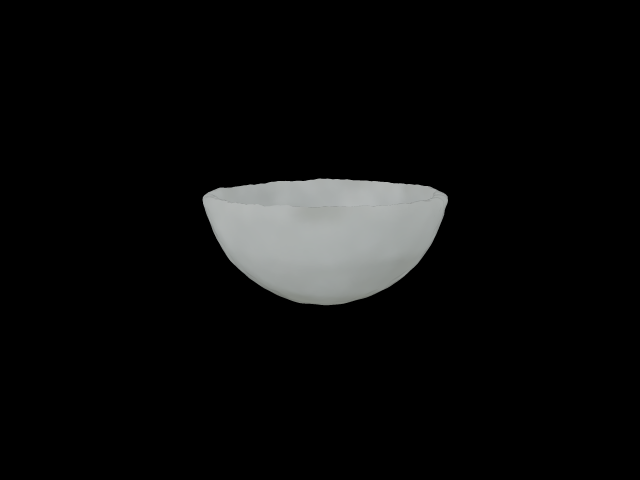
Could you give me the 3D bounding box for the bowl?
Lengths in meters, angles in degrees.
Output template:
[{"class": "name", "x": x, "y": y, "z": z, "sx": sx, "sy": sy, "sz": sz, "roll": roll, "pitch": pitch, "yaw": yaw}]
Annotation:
[{"class": "bowl", "x": 0.004, "y": 0.001, "z": 0.400, "sx": 0.167, "sy": 0.075, "sz": 0.167, "roll": 0, "pitch": 11, "yaw": 0}]
